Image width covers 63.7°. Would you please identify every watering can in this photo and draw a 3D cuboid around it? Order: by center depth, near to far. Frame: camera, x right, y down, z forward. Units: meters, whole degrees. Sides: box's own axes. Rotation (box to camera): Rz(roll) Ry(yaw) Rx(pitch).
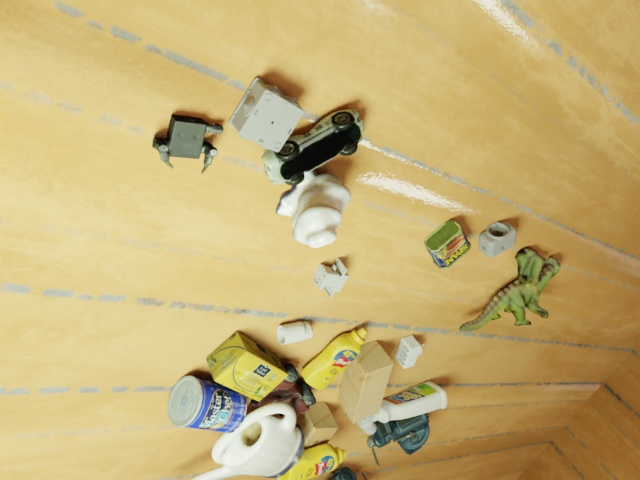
[{"bbox_3d":[-0.177,0.518,1.235,0.346,0.106,0.221,-44,131,6],"label":"watering can"}]

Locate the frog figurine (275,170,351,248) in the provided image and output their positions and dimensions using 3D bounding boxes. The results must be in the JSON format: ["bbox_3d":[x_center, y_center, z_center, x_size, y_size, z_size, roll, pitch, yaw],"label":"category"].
[{"bbox_3d":[0.003,-0.047,0.935,0.137,0.162,0.121,-43,137,3],"label":"frog figurine"}]

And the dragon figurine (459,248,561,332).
[{"bbox_3d":[0.587,0.136,1.547,0.412,0.123,0.239,-9,110,-31],"label":"dragon figurine"}]
